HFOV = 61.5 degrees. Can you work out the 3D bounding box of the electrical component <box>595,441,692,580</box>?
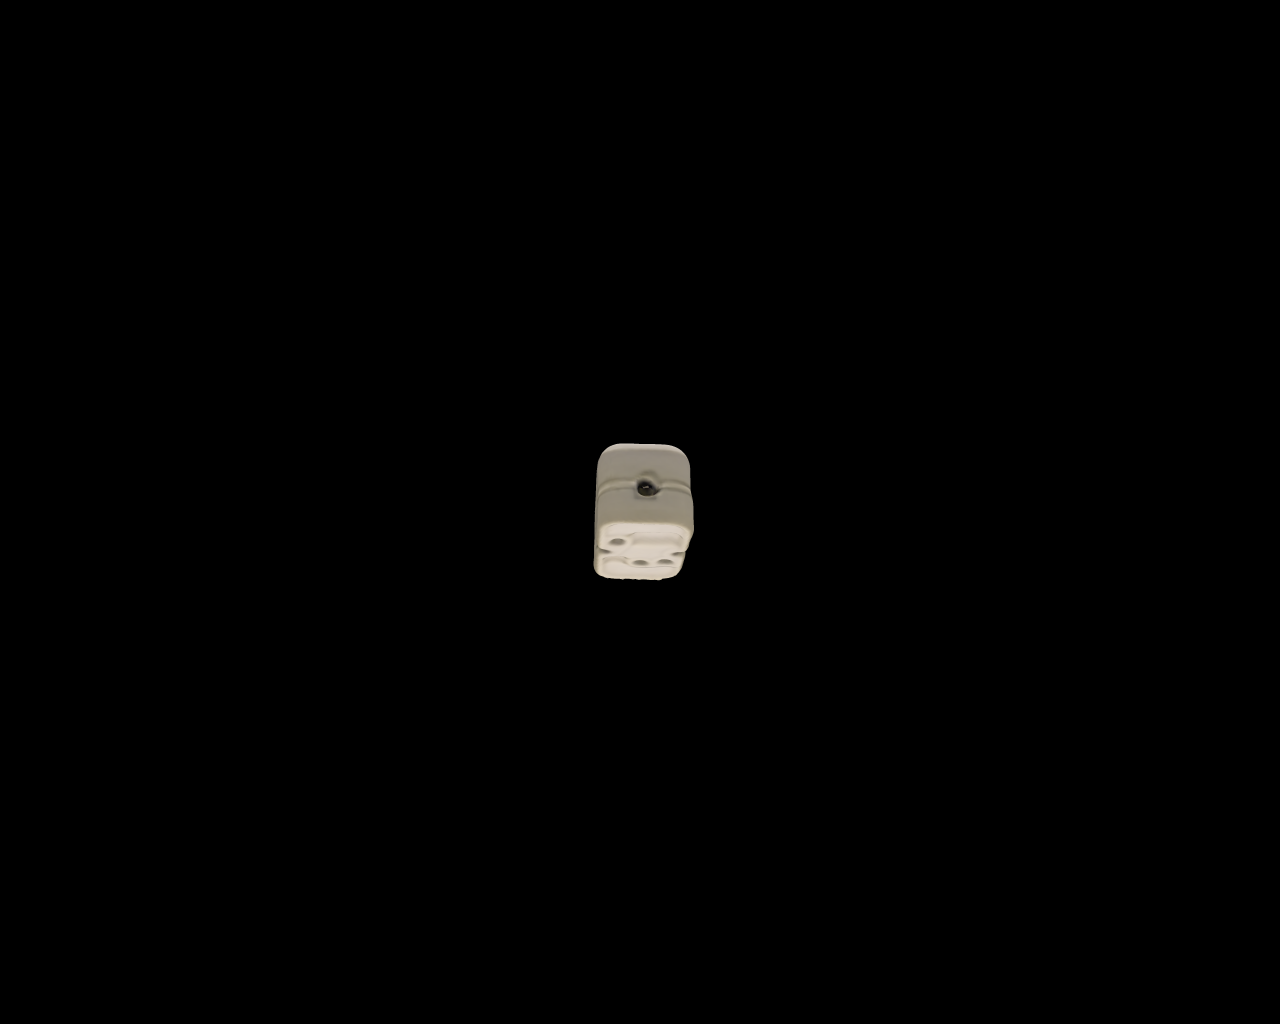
[{"bbox_3d":[0.001,-0.003,0.650,0.054,0.059,0.095,1,-23,-3],"label":"electrical component"}]
